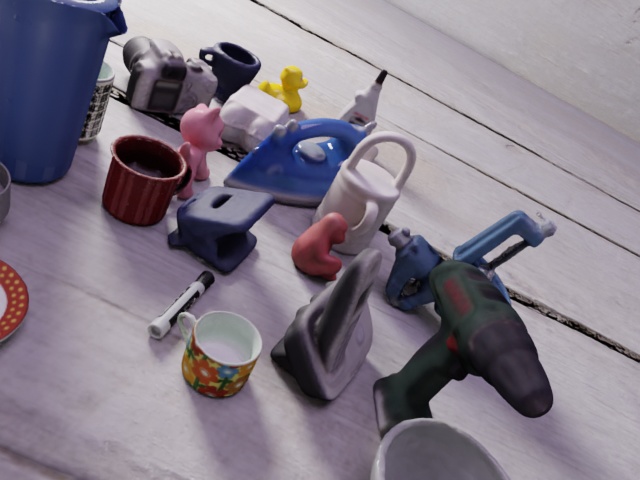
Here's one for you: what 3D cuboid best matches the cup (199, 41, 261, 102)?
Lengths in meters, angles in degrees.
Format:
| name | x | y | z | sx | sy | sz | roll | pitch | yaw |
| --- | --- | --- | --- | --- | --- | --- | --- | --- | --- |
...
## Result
| name | x | y | z | sx | sy | sz | roll | pitch | yaw |
| --- | --- | --- | --- | --- | --- | --- | --- | --- | --- |
| cup | -0.176 | -0.305 | 1.055 | 0.118 | 0.095 | 0.091 | 1 | 43 | -38 |

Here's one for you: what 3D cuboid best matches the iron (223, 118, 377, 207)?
| name | x | y | z | sx | sy | sz | roll | pitch | yaw |
| --- | --- | --- | --- | --- | --- | --- | --- | --- | --- |
| iron | -0.020 | -0.139 | 0.914 | 0.259 | 0.141 | 0.118 | -4 | 46 | -42 |

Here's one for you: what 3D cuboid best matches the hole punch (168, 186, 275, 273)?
| name | x | y | z | sx | sy | sz | roll | pitch | yaw |
| --- | --- | --- | --- | --- | --- | --- | --- | --- | --- |
| hole punch | -0.124 | -0.029 | 0.729 | 0.101 | 0.091 | 0.109 | 31 | 33 | 1 |

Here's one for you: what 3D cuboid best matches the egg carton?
| name | x | y | z | sx | sy | sz | roll | pitch | yaw |
| --- | --- | --- | --- | --- | --- | --- | --- | --- | --- |
| egg carton | -0.116 | -0.213 | 1.004 | 0.107 | 0.069 | 0.150 | 27 | 33 | -5 |

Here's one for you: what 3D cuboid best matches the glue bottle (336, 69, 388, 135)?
| name | x | y | z | sx | sy | sz | roll | pitch | yaw |
| --- | --- | --- | --- | --- | --- | --- | --- | --- | --- |
| glue bottle | 0.086 | -0.261 | 1.134 | 0.078 | 0.173 | 0.037 | 19 | 34 | -17 |

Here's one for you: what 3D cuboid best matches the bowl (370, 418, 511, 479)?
| name | x | y | z | sx | sy | sz | roll | pitch | yaw |
| --- | --- | --- | --- | --- | --- | --- | --- | --- | --- |
| bowl | 0.110 | 0.260 | 0.542 | 0.168 | 0.074 | 0.167 | 21 | 34 | -15 |

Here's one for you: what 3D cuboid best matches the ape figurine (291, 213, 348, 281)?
| name | x | y | z | sx | sy | sz | roll | pitch | yaw |
| --- | --- | --- | --- | --- | --- | --- | --- | --- | --- |
| ape figurine | 0.007 | 0.003 | 0.790 | 0.076 | 0.092 | 0.078 | 22 | 34 | -13 |

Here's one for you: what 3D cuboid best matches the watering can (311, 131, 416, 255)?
| name | x | y | z | sx | sy | sz | roll | pitch | yaw |
| --- | --- | --- | --- | --- | --- | --- | --- | --- | --- |
| watering can | 0.068 | -0.085 | 0.862 | 0.101 | 0.194 | 0.172 | 5 | 40 | -34 |

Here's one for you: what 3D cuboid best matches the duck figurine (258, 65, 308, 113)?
| name | x | y | z | sx | sy | sz | roll | pitch | yaw |
| --- | --- | --- | --- | --- | --- | --- | --- | --- | --- |
| duck figurine | -0.071 | -0.313 | 1.159 | 0.105 | 0.086 | 0.077 | 2 | 42 | -37 |

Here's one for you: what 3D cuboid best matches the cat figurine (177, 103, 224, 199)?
| name | x | y | z | sx | sy | sz | roll | pitch | yaw |
| --- | --- | --- | --- | --- | --- | --- | --- | --- | --- |
| cat figurine | -0.177 | -0.139 | 0.811 | 0.067 | 0.117 | 0.128 | 26 | 33 | -6 |

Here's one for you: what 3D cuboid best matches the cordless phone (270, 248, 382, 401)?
| name | x | y | z | sx | sy | sz | roll | pitch | yaw |
| --- | --- | --- | --- | --- | --- | --- | --- | --- | --- |
| cordless phone | 0.036 | 0.074 | 0.632 | 0.094 | 0.185 | 0.148 | 35 | 33 | 7 |

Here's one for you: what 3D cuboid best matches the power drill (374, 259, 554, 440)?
| name | x | y | z | sx | sy | sz | roll | pitch | yaw |
| --- | --- | --- | --- | --- | --- | --- | --- | --- | --- |
| power drill | 0.141 | 0.137 | 0.608 | 0.076 | 0.208 | 0.229 | 19 | 34 | -17 |

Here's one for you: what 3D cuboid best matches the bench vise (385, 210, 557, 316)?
| name | x | y | z | sx | sy | sz | roll | pitch | yaw |
| --- | --- | --- | --- | --- | --- | --- | --- | --- | --- |
| bench vise | 0.202 | 0.034 | 0.785 | 0.208 | 0.219 | 0.121 | 21 | 34 | -15 |

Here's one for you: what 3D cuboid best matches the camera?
| name | x | y | z | sx | sy | sz | roll | pitch | yaw |
| --- | --- | --- | --- | --- | --- | --- | --- | --- | --- |
| camera | -0.261 | -0.289 | 0.961 | 0.144 | 0.100 | 0.136 | -6 | 47 | -43 |
